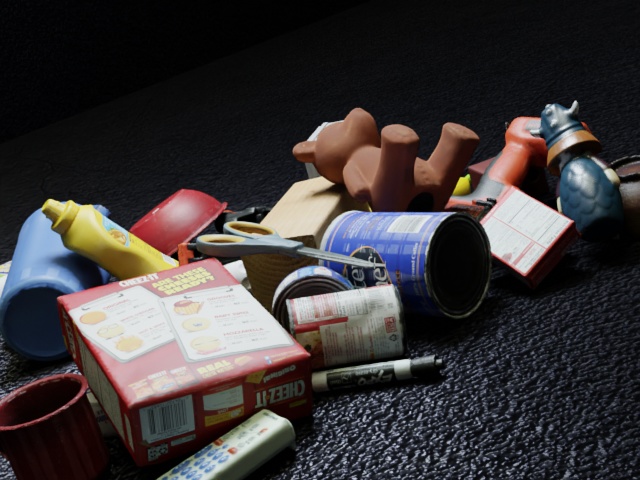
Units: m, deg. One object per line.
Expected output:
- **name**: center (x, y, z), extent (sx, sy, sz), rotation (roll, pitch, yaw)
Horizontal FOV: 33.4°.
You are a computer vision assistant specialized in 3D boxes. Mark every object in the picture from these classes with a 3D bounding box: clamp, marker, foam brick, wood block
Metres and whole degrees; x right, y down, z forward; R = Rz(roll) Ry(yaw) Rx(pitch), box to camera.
- **clamp**: center (-0.123, 0.016, 1.304), extent (0.120, 0.039, 0.171), rotation (-15, -10, 39)
- **marker**: center (0.051, 0.118, 0.939), extent (0.121, 0.020, 0.020), rotation (-11, 19, 20)
- **foam brick**: center (0.227, -0.073, 1.285), extent (0.078, 0.053, 0.051), rotation (-22, 18, -11)
- **wood block**: center (-0.009, 0.001, 1.222), extent (0.090, 0.091, 0.205), rotation (-11, 19, 20)
- **clamp**: center (-0.072, -0.028, 1.430), extent (0.164, 0.036, 0.210), rotation (-8, 4, -21)

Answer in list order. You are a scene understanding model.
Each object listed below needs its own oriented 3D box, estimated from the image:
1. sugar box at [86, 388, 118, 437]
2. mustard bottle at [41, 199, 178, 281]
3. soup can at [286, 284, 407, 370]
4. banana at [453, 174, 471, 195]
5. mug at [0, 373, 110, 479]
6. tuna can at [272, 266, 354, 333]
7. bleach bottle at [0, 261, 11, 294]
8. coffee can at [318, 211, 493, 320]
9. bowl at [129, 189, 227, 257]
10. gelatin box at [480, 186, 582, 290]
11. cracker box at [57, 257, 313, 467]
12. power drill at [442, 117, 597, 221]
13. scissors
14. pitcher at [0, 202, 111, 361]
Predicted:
- **sugar box**: center (-0.163, 0.130, 1.061), extent (0.093, 0.048, 0.176), rotation (-7, 20, 28)
- **mustard bottle**: center (-0.243, 0.011, 1.260), extent (0.058, 0.191, 0.096), rotation (-52, 23, 5)
- **soup can**: center (0.024, 0.080, 0.974), extent (0.102, 0.068, 0.068), rotation (-9, 18, -3)
- **banana**: center (0.107, -0.040, 1.330), extent (0.198, 0.037, 0.069), rotation (-17, 0, -1)
- **mug**: center (-0.244, 0.176, 0.940), extent (0.117, 0.081, 0.093), rotation (-8, 20, 27)
- **tuna can**: center (-0.004, 0.069, 1.026), extent (0.086, 0.086, 0.034), rotation (-17, 16, 3)
- **bleach bottle**: center (-0.428, 0.060, 1.491), extent (0.103, 0.068, 0.250), rotation (-5, 19, 33)
- **coffee can**: center (0.083, 0.023, 1.053), extent (0.141, 0.103, 0.102), rotation (2, 26, 45)
- **bowl**: center (-0.204, -0.020, 1.442), extent (0.162, 0.055, 0.162), rotation (-36, 10, 7)
- **gelatin box**: center (0.201, -0.002, 1.052), extent (0.073, 0.030, 0.089), rotation (-48, 46, -5)
- **cracker box**: center (-0.126, 0.103, 0.963), extent (0.164, 0.072, 0.214), rotation (-14, 28, -24)
- **power drill**: center (0.222, -0.055, 1.161), extent (0.185, 0.057, 0.187), rotation (14, 51, 45)
- **scissors**: center (-0.046, 0.011, 1.053), extent (0.096, 0.016, 0.202), rotation (-14, 20, -35)
- **pitcher**: center (-0.332, 0.060, 1.323), extent (0.145, 0.149, 0.243), rotation (-3, 21, -4)
